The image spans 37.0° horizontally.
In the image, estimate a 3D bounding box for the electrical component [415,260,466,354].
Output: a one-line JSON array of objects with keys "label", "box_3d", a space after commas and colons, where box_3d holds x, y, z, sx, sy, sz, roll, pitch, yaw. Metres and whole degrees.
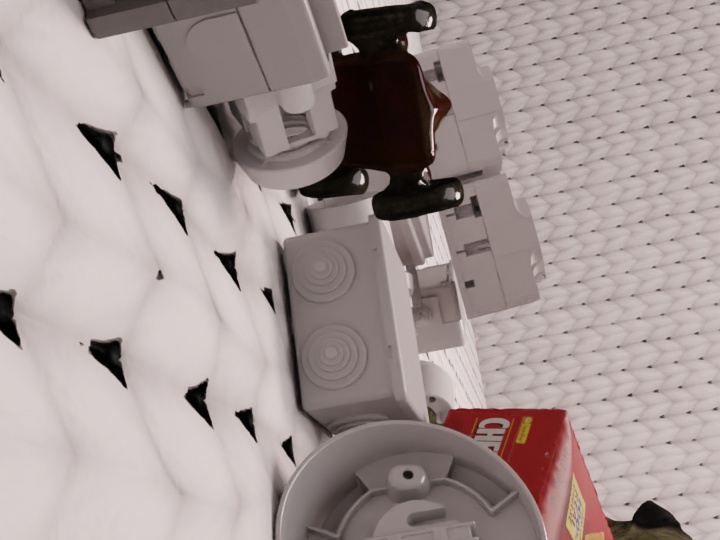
[{"label": "electrical component", "box_3d": [0.051, 0.036, 0.864, 0.096, 0.062, 0.061, -69, 147, -76]}]

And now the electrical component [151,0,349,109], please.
[{"label": "electrical component", "box_3d": [-0.042, -0.115, 0.380, 0.061, 0.061, 0.096, 69, 13, -54]}]

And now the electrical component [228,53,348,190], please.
[{"label": "electrical component", "box_3d": [-0.032, -0.066, 0.427, 0.066, 0.048, 0.055, 51, -19, 47]}]

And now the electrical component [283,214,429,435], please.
[{"label": "electrical component", "box_3d": [-0.001, 0.032, 0.519, 0.099, 0.048, 0.099, 60, 20, -69]}]

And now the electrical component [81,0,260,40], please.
[{"label": "electrical component", "box_3d": [-0.054, -0.117, 0.306, 0.050, 0.056, 0.089, 70, 12, -52]}]

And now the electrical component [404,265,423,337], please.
[{"label": "electrical component", "box_3d": [0.024, 0.027, 0.754, 0.040, 0.040, 0.078, 0, 80, -83]}]

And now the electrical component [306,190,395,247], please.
[{"label": "electrical component", "box_3d": [0.000, 0.000, 0.598, 0.043, 0.043, 0.081, -68, 147, -77]}]

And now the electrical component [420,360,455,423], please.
[{"label": "electrical component", "box_3d": [0.054, 0.099, 0.861, 0.081, 0.043, 0.043, -82, 159, -69]}]

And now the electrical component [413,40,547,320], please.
[{"label": "electrical component", "box_3d": [0.083, -0.062, 0.784, 0.105, 0.060, 0.186, 28, 47, -83]}]

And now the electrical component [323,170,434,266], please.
[{"label": "electrical component", "box_3d": [0.007, -0.067, 0.702, 0.108, 0.056, 0.108, 62, 18, -66]}]

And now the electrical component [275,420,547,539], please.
[{"label": "electrical component", "box_3d": [0.022, 0.109, 0.412, 0.064, 0.099, 0.099, 80, 4, -51]}]

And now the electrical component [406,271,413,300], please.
[{"label": "electrical component", "box_3d": [0.015, 0.026, 0.698, 0.040, 0.040, 0.046, 54, 32, -73]}]
